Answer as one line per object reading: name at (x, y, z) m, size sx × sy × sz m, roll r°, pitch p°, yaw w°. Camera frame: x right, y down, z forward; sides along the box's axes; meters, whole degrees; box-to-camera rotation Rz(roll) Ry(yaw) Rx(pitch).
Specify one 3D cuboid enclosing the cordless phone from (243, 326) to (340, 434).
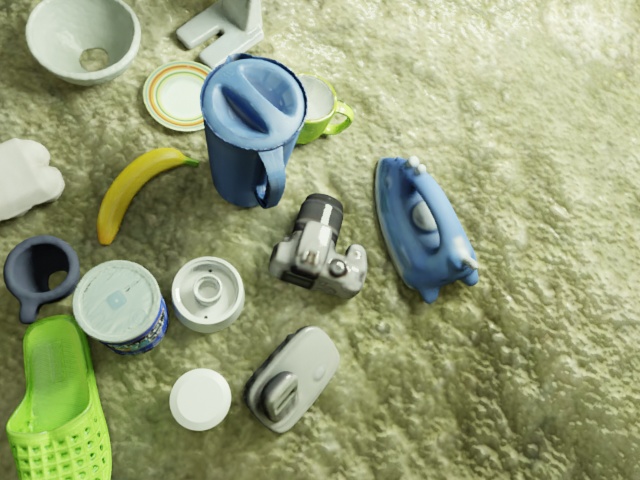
cordless phone at (-0.030, 0.177, 0.752) m, size 0.094 × 0.185 × 0.148 m, roll 38°, pitch 70°, yaw 4°

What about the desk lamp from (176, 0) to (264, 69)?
desk lamp at (-0.124, -0.404, 0.906) m, size 0.118 × 0.213 × 0.203 m, roll 44°, pitch 71°, yaw 6°

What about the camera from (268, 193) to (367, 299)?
camera at (0.008, 0.003, 0.859) m, size 0.143 × 0.100 × 0.137 m, roll 17°, pitch 70°, yaw -4°

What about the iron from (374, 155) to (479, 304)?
iron at (0.161, -0.042, 0.880) m, size 0.119 × 0.141 × 0.258 m, roll -21°, pitch 77°, yaw -16°

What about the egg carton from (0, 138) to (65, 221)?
egg carton at (-0.452, -0.078, 0.819) m, size 0.150 × 0.069 × 0.107 m, roll -31°, pitch 80°, yaw -18°

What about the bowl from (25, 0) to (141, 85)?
bowl at (-0.366, -0.307, 0.905) m, size 0.167 × 0.074 × 0.167 m, roll 3°, pitch 72°, yaw -9°

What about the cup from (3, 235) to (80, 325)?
cup at (-0.369, 0.062, 0.775) m, size 0.092 × 0.095 × 0.118 m, roll 11°, pitch 71°, yaw -6°
